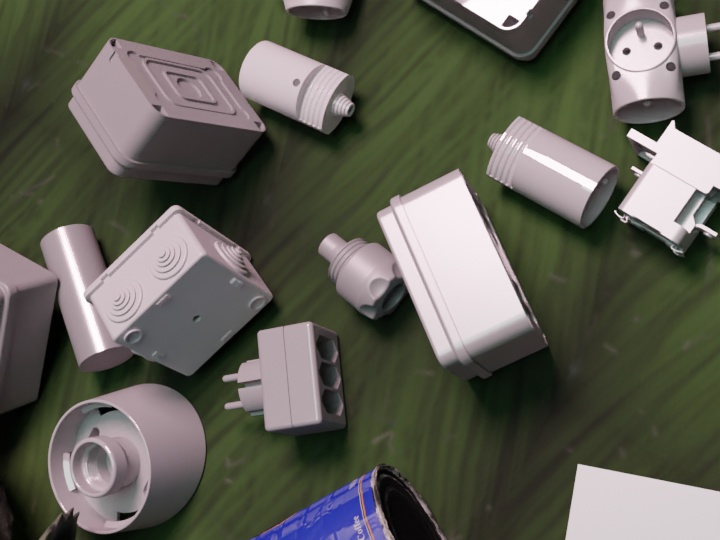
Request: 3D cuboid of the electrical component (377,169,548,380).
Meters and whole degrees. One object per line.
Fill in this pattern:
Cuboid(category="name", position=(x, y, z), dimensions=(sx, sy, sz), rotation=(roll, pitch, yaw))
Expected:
Cuboid(category="electrical component", position=(0.063, 0.005, 0.661), dimensions=(0.057, 0.078, 0.113), rotation=(-26, 70, 11))

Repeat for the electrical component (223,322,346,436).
Cuboid(category="electrical component", position=(-0.055, 0.075, 0.706), dimensions=(0.077, 0.047, 0.065), rotation=(-11, 74, 18))

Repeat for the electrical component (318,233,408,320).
Cuboid(category="electrical component", position=(0.000, 0.000, 0.704), dimensions=(0.062, 0.043, 0.043), rotation=(39, 93, 25))

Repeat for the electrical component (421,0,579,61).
Cuboid(category="electrical component", position=(0.086, -0.199, 0.709), dimensions=(0.113, 0.057, 0.078), rotation=(38, 93, 24))

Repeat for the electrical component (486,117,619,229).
Cuboid(category="electrical component", position=(0.116, -0.064, 0.675), dimensions=(0.081, 0.043, 0.043), rotation=(32, 91, 24))

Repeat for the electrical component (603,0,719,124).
Cuboid(category="electrical component", position=(0.193, -0.136, 0.661), dimensions=(0.079, 0.044, 0.077), rotation=(-6, 76, 19))

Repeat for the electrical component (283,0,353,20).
Cuboid(category="electrical component", position=(-0.043, -0.220, 0.768), dimensions=(0.079, 0.043, 0.077), rotation=(3, 90, 39))

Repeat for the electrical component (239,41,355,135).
Cuboid(category="electrical component", position=(-0.039, -0.125, 0.747), dimensions=(0.081, 0.043, 0.043), rotation=(27, 88, 24))

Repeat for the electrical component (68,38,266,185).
Cuboid(category="electrical component", position=(-0.132, -0.105, 0.737), dimensions=(0.057, 0.113, 0.078), rotation=(-47, 66, 26))

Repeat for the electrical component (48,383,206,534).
Cuboid(category="electrical component", position=(-0.162, 0.130, 0.738), dimensions=(0.099, 0.064, 0.099), rotation=(0, 90, 28))

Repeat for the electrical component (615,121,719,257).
Cuboid(category="electrical component", position=(0.190, -0.047, 0.643), dimensions=(0.081, 0.042, 0.063), rotation=(36, 93, 24))

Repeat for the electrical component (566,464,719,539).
Cuboid(category="electrical component", position=(0.206, 0.176, 0.577), dimensions=(0.186, 0.060, 0.105), rotation=(8, 81, 22))

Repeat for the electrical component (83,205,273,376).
Cuboid(category="electrical component", position=(-0.118, 0.017, 0.716), dimensions=(0.100, 0.100, 0.048), rotation=(-43, 54, 7))

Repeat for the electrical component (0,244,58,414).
Cuboid(category="electrical component", position=(-0.282, 0.035, 0.777), dimensions=(0.109, 0.056, 0.108), rotation=(26, 113, 24))
